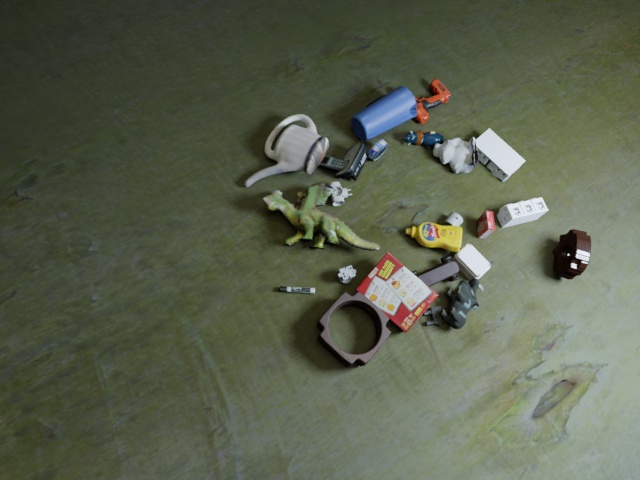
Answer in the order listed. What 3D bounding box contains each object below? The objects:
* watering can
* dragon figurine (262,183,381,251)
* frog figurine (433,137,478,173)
[{"bbox_3d":[-0.108,-0.300,1.850,0.225,0.352,0.102,24,-17,18],"label":"watering can"},{"bbox_3d":[0.005,-0.089,1.759,0.410,0.247,0.120,6,-21,-8],"label":"dragon figurine"},{"bbox_3d":[0.515,-0.320,1.959,0.159,0.137,0.123,-3,0,27],"label":"frog figurine"}]
